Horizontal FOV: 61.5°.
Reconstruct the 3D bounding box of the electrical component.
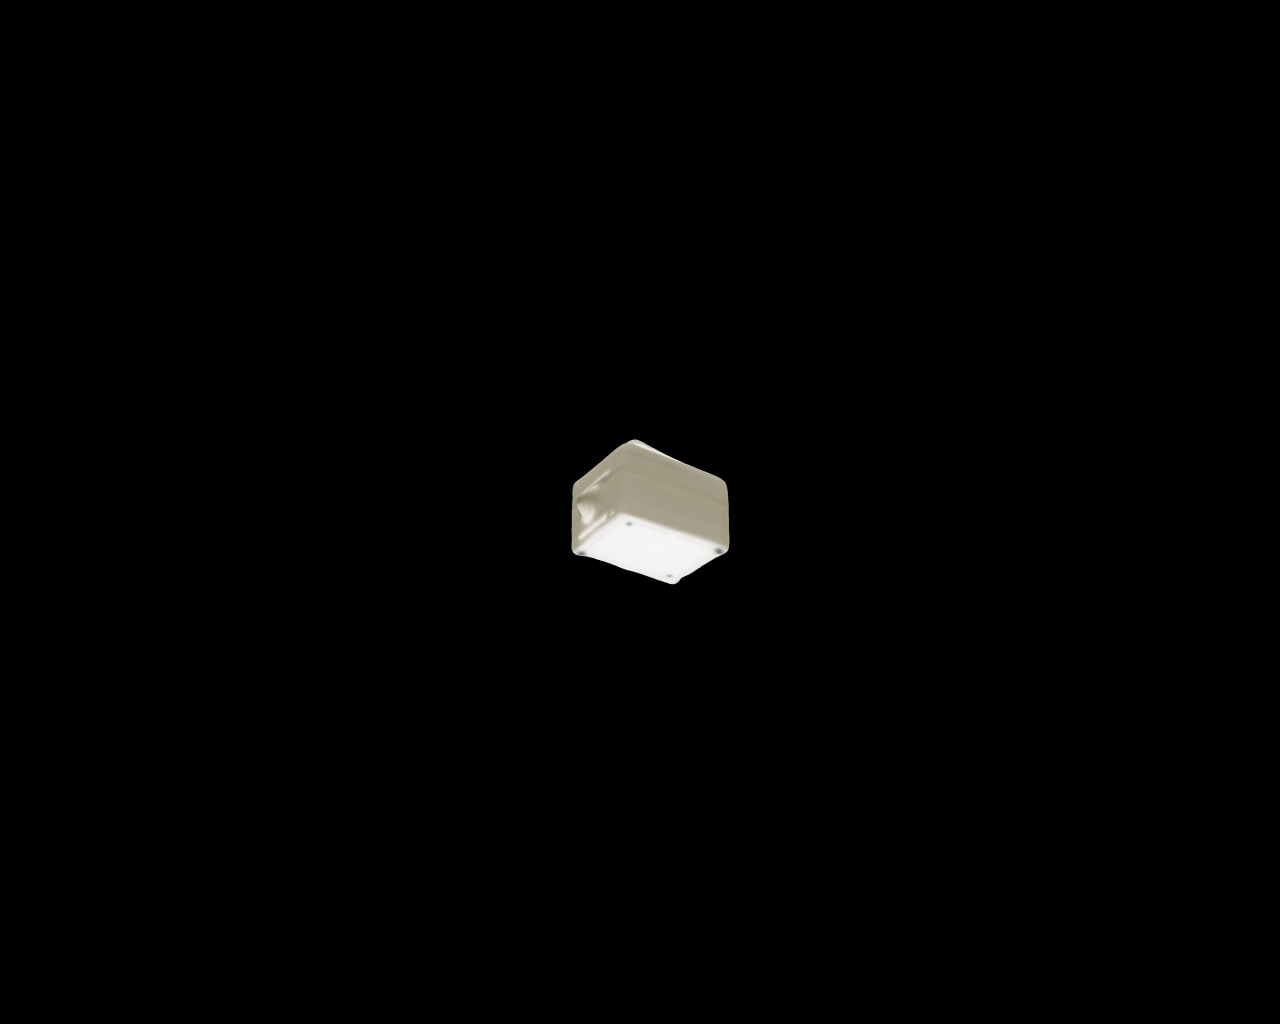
[{"bbox_3d":[0.001,-0.003,0.650,0.096,0.061,0.061,19,-36,-29],"label":"electrical component"}]
